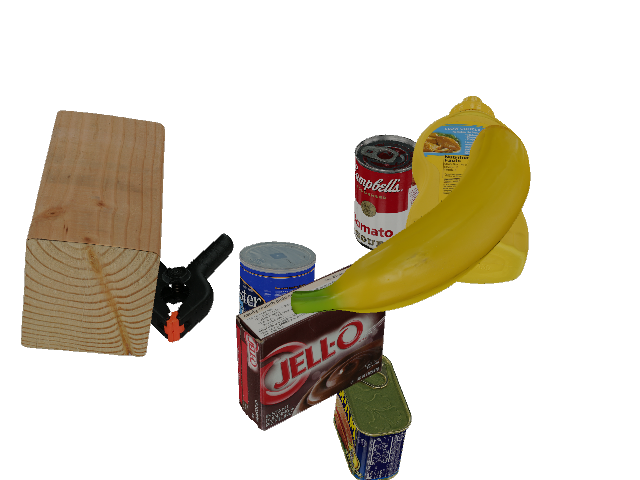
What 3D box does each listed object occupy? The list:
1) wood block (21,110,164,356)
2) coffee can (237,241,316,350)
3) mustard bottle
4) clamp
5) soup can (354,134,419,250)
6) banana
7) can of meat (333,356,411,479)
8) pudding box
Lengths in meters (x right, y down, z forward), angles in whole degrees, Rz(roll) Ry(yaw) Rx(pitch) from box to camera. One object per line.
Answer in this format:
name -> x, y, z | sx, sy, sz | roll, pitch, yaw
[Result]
wood block -> -0.169, -0.012, 0.815 | 0.090, 0.091, 0.206 | 7, 30, -11
coffee can -> -0.060, 0.084, 1.445 | 0.103, 0.140, 0.103 | 2, 20, -1
mustard bottle -> 0.123, -0.053, 0.887 | 0.096, 0.191, 0.058 | 7, -42, 4
clamp -> -0.145, 0.043, 1.156 | 0.120, 0.039, 0.171 | -12, 38, -6
soup can -> 0.068, -0.048, 1.090 | 0.068, 0.102, 0.068 | 0, 37, 0
banana -> 0.069, -0.015, 0.565 | 0.070, 0.037, 0.197 | 20, 41, 34
can of meat -> 0.049, 0.178, 1.067 | 0.057, 0.084, 0.102 | -7, 43, -12
pudding box -> -0.006, 0.075, 0.775 | 0.113, 0.090, 0.039 | -25, 46, -29
